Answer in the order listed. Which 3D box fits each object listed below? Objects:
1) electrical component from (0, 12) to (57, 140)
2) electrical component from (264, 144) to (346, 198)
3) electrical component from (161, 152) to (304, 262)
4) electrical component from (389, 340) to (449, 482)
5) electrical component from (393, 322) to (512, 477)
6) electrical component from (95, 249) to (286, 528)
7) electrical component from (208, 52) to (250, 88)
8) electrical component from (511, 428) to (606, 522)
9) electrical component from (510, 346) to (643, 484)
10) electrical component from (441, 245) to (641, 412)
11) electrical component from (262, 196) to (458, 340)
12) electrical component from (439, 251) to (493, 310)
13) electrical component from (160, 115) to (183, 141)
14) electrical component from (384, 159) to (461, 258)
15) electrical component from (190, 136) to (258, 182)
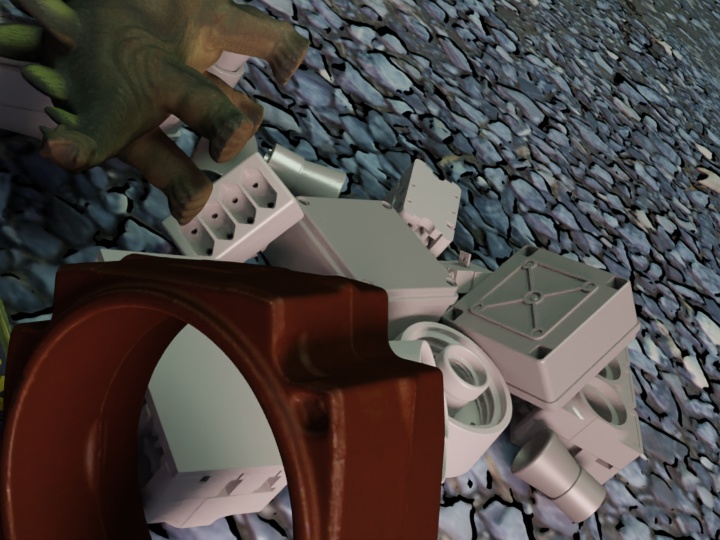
[{"bbox_3d":[-0.241,-0.132,0.722,0.096,0.061,0.061,6,46,-41],"label":"electrical component"},{"bbox_3d":[-0.050,-0.073,0.866,0.065,0.044,0.044,27,35,-12],"label":"electrical component"},{"bbox_3d":[-0.085,-0.030,0.759,0.047,0.083,0.075,51,-4,16],"label":"electrical component"},{"bbox_3d":[0.022,0.093,0.677,0.099,0.064,0.099,-8,90,-79],"label":"electrical component"},{"bbox_3d":[0.059,0.086,0.771,0.108,0.060,0.108,26,36,-21],"label":"electrical component"},{"bbox_3d":[-0.105,0.067,0.627,0.089,0.061,0.150,5,47,-42],"label":"electrical component"},{"bbox_3d":[-0.115,-0.184,0.915,0.045,0.055,0.045,26,36,-21],"label":"electrical component"},{"bbox_3d":[0.151,0.156,0.802,0.065,0.044,0.044,43,33,-5],"label":"electrical component"},{"bbox_3d":[0.176,0.090,0.883,0.089,0.061,0.150,30,35,-16],"label":"electrical component"},{"bbox_3d":[0.139,0.042,0.829,0.109,0.056,0.109,-38,38,-25],"label":"electrical component"},{"bbox_3d":[0.000,0.000,0.807,0.109,0.056,0.108,-1,43,-46],"label":"electrical component"},{"bbox_3d":[0.072,0.017,0.870,0.055,0.066,0.048,2,14,-34],"label":"electrical component"},{"bbox_3d":[-0.180,-0.143,0.808,0.100,0.048,0.099,-12,59,-50],"label":"electrical component"},{"bbox_3d":[0.046,-0.042,0.910,0.050,0.055,0.089,33,34,-12],"label":"electrical component"},{"bbox_3d":[-0.092,-0.068,0.814,0.079,0.043,0.077,32,34,-15],"label":"electrical component"}]
